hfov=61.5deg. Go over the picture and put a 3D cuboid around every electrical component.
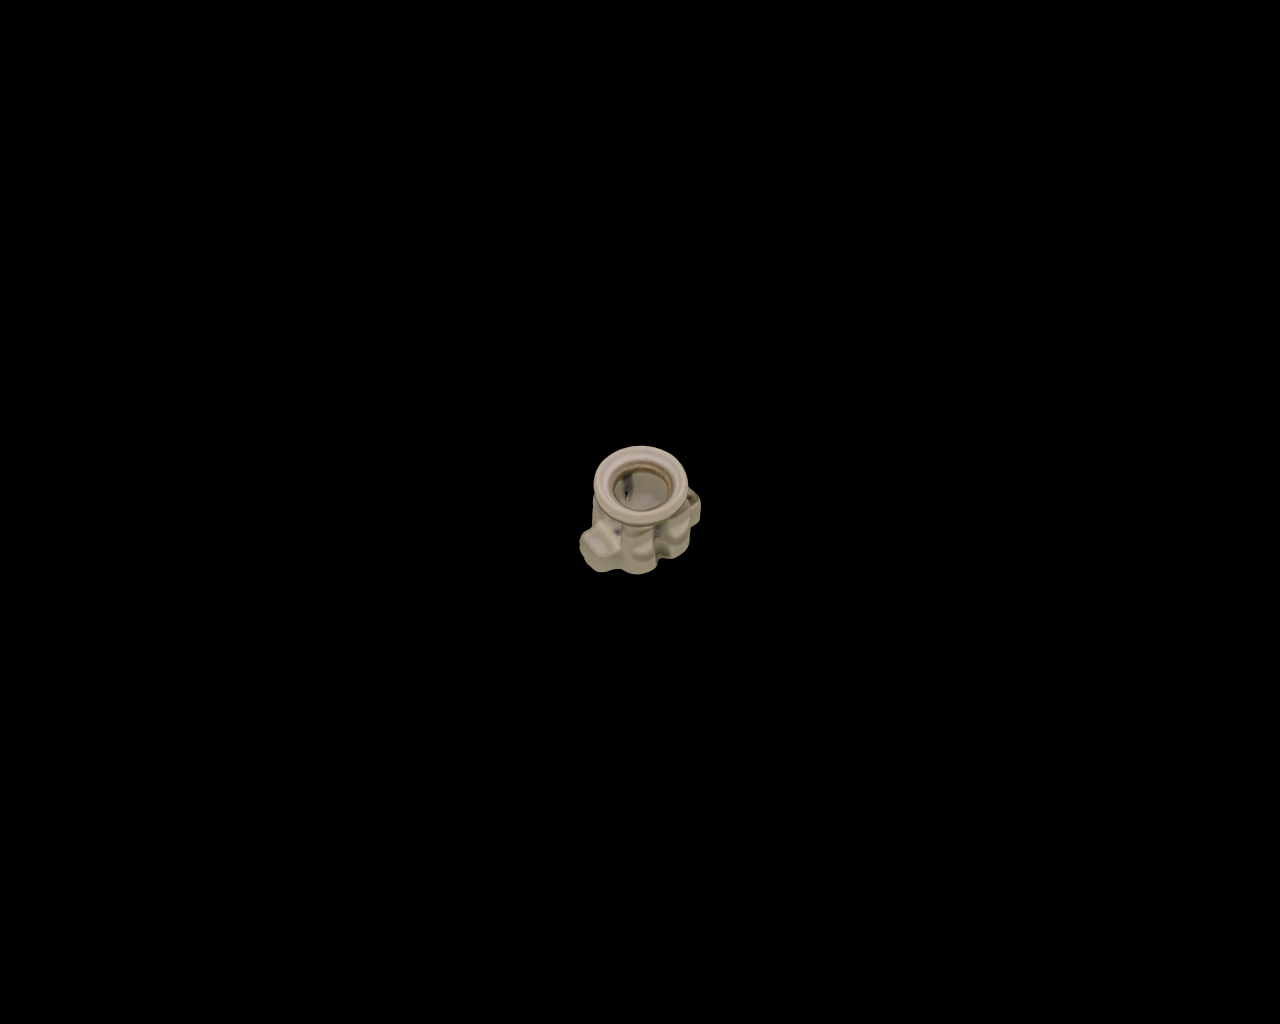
[{"bbox_3d":[0.001,-0.003,0.650,0.078,0.058,0.056,-27,-33,-19],"label":"electrical component"}]
